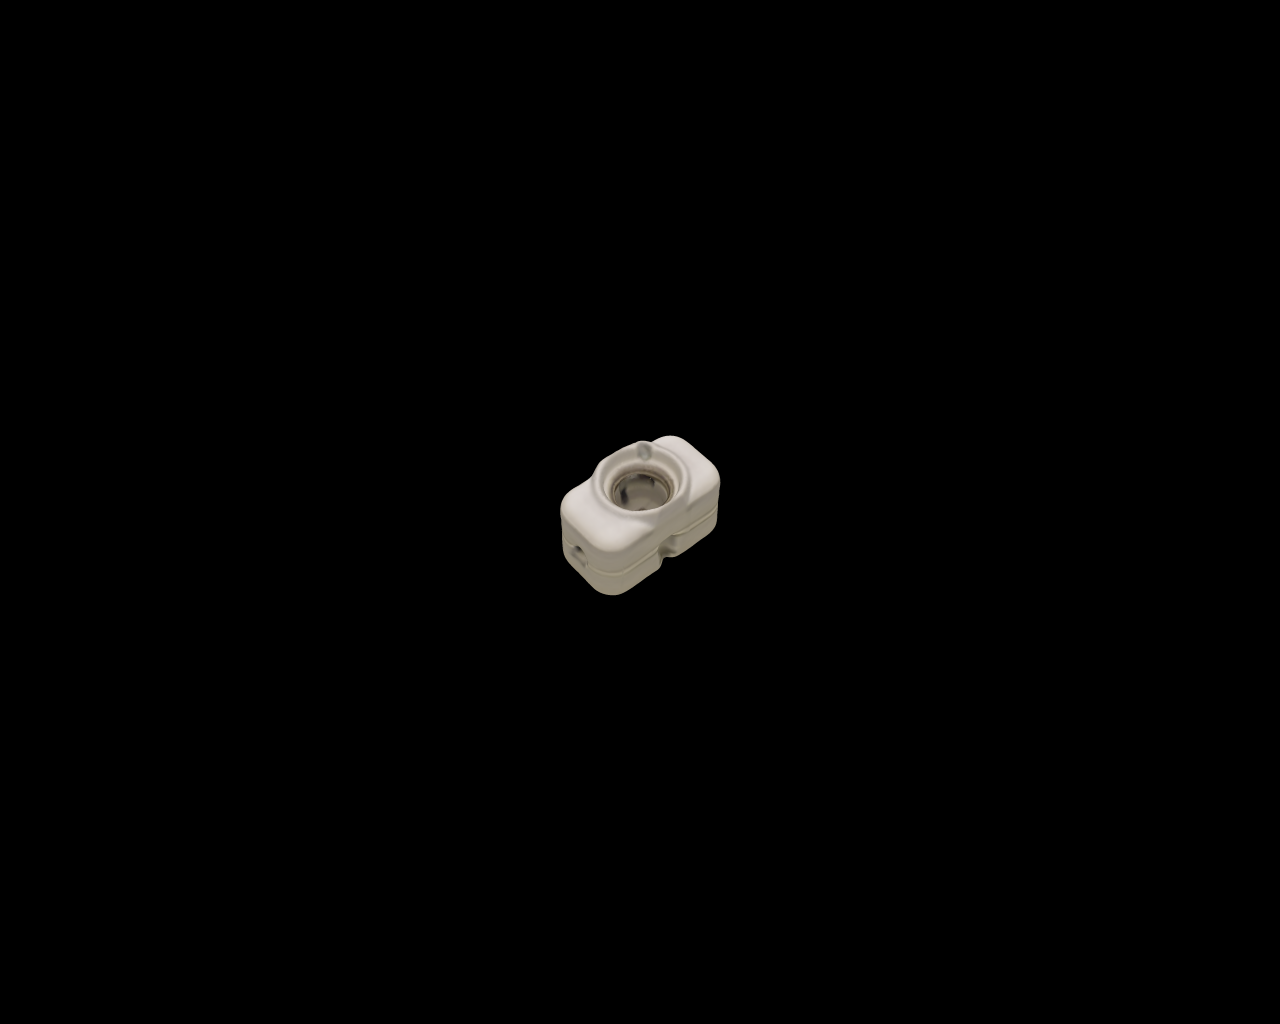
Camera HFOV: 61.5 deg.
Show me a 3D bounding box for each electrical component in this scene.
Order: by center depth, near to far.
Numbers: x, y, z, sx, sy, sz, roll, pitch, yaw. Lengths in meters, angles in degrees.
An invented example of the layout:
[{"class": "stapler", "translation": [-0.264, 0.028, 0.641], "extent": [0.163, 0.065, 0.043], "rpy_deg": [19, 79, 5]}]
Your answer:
[{"class": "electrical component", "translation": [0.001, -0.003, 0.650], "extent": [0.095, 0.059, 0.054], "rpy_deg": [-33, 58, -24]}]
